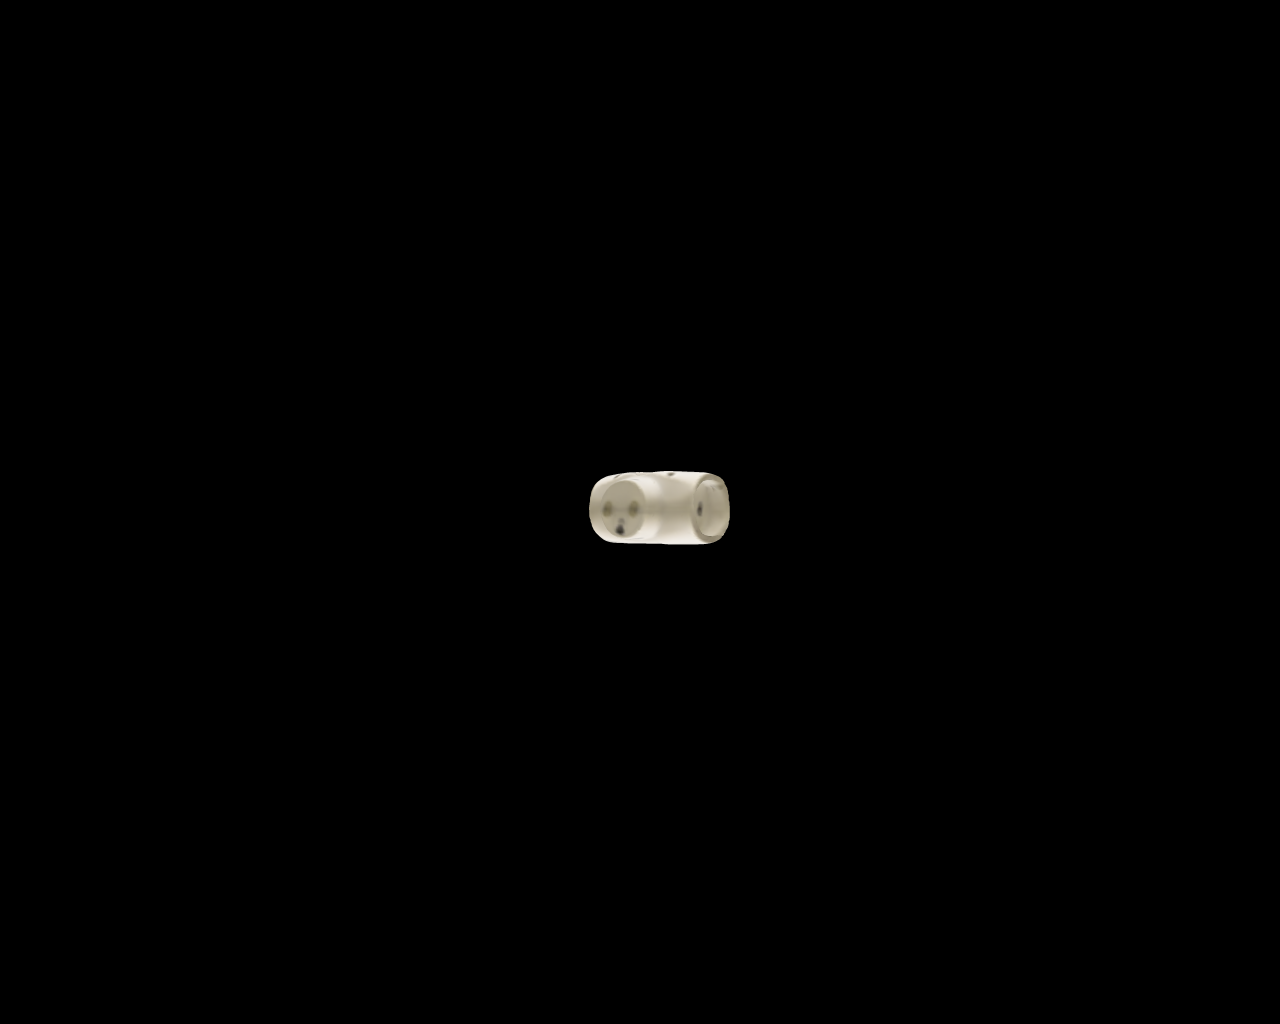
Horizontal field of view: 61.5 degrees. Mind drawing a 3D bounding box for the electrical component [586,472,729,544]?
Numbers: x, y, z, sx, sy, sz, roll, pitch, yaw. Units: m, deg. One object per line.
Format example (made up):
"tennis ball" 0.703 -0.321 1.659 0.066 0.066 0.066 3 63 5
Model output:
"electrical component" 0.001 -0.003 0.650 0.077 0.043 0.079 0 0 37
